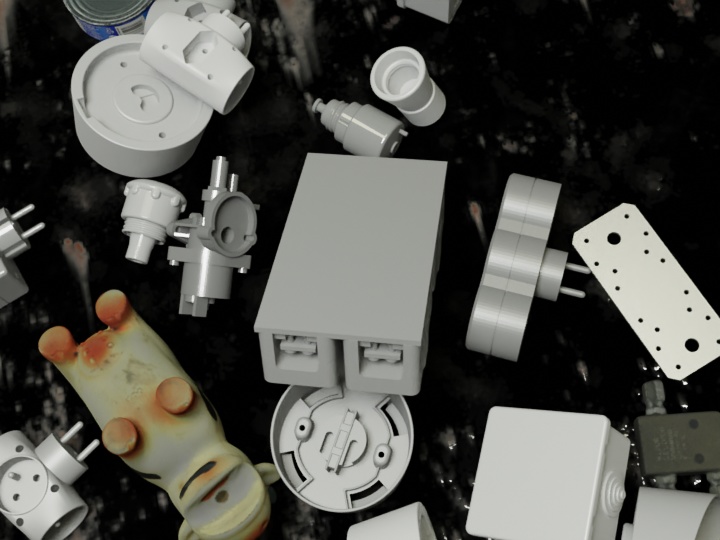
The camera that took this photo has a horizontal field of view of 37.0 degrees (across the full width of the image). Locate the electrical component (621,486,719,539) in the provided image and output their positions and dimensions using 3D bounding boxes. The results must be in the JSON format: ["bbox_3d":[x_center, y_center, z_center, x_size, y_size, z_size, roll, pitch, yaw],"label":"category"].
[{"bbox_3d":[0.198,0.188,0.688,0.064,0.099,0.099,9,72,16],"label":"electrical component"}]

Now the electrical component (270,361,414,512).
[{"bbox_3d":[-0.011,0.119,0.748,0.099,0.064,0.099,-2,70,5],"label":"electrical component"}]

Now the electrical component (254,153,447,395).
[{"bbox_3d":[0.000,0.000,0.755,0.105,0.060,0.186,4,43,7],"label":"electrical component"}]

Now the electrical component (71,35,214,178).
[{"bbox_3d":[-0.173,-0.123,0.846,0.108,0.060,0.108,7,61,-14],"label":"electrical component"}]

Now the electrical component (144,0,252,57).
[{"bbox_3d":[-0.126,-0.207,0.884,0.077,0.043,0.079,17,74,11],"label":"electrical component"}]

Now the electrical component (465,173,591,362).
[{"bbox_3d":[0.129,0.001,0.781,0.074,0.052,0.138,14,73,10],"label":"electrical component"}]

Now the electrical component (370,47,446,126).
[{"bbox_3d":[0.041,-0.138,0.832,0.044,0.065,0.044,-8,71,23],"label":"electrical component"}]

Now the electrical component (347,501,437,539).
[{"bbox_3d":[0.022,0.210,0.693,0.060,0.108,0.108,-15,70,7],"label":"electrical component"}]

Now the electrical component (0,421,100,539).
[{"bbox_3d":[-0.223,0.144,0.771,0.077,0.044,0.079,42,79,17],"label":"electrical component"}]

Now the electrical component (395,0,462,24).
[{"bbox_3d":[0.060,-0.259,0.847,0.057,0.113,0.078,25,75,10],"label":"electrical component"}]

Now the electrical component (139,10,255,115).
[{"bbox_3d":[-0.115,-0.169,0.824,0.077,0.043,0.079,34,61,2],"label":"electrical component"}]

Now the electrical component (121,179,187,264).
[{"bbox_3d":[-0.164,-0.036,0.829,0.048,0.048,0.062,13,79,10],"label":"electrical component"}]

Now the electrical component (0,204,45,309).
[{"bbox_3d":[-0.282,-0.023,0.834,0.076,0.047,0.083,-32,71,-6],"label":"electrical component"}]

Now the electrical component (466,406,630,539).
[{"bbox_3d":[0.127,0.143,0.717,0.100,0.048,0.099,-1,67,38],"label":"electrical component"}]

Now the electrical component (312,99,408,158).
[{"bbox_3d":[-0.002,-0.111,0.840,0.078,0.040,0.040,30,76,15],"label":"electrical component"}]
